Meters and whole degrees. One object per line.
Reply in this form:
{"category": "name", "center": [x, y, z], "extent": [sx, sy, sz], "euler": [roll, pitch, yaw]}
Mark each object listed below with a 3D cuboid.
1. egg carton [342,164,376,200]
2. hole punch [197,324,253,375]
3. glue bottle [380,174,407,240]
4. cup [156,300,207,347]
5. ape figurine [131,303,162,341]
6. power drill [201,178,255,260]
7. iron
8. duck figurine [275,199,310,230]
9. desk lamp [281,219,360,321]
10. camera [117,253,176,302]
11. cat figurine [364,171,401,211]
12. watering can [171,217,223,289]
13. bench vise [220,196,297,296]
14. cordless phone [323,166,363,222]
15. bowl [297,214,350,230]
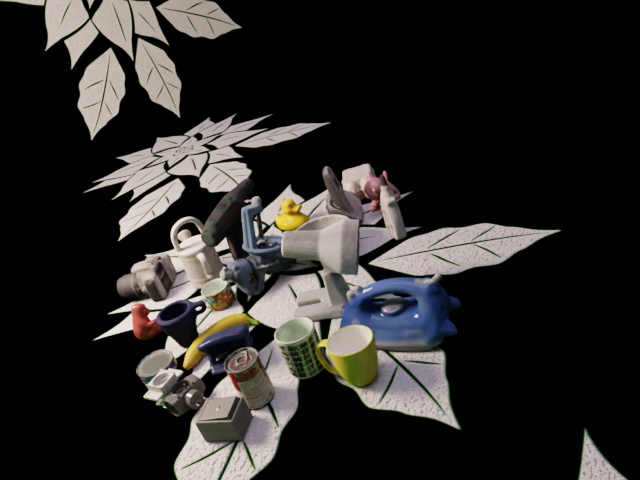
{"category": "egg carton", "center": [0.120, -0.176, 1.748], "extent": [0.107, 0.069, 0.150], "euler": [-16, 29, 7]}
{"category": "hole punch", "center": [-0.203, 0.221, 1.231], "extent": [0.108, 0.091, 0.101], "euler": [-19, 29, 1]}
{"category": "glue bottle", "center": [0.178, -0.088, 1.451], "extent": [0.037, 0.173, 0.078], "euler": [-23, 29, -6]}
{"category": "cup", "center": [-0.309, 0.195, 1.336], "extent": [0.118, 0.095, 0.091], "euler": [-23, 29, -7]}
{"category": "ape figurine", "center": [-0.433, 0.196, 1.413], "extent": [0.076, 0.092, 0.077], "euler": [-33, 31, -23]}
{"category": "power drill", "center": [-0.220, -0.028, 1.550], "extent": [0.075, 0.209, 0.230], "euler": [1, 35, 33]}
{"category": "iron", "center": [0.138, 0.131, 1.126], "extent": [0.257, 0.142, 0.119], "euler": [-7, 31, 22]}
{"category": "duck figurine", "center": [-0.090, -0.081, 1.693], "extent": [0.104, 0.086, 0.077], "euler": [-3, 32, 27]}
{"category": "desk lamp", "center": [0.012, 0.062, 1.247], "extent": [0.203, 0.214, 0.118], "euler": [-12, 29, 14]}
{"category": "camera", "center": [-0.491, 0.103, 1.602], "extent": [0.136, 0.101, 0.143], "euler": [-14, 29, 9]}
{"category": "cat figurine", "center": [0.167, -0.146, 1.617], "extent": [0.067, 0.118, 0.128], "euler": [2, 35, 34]}
{"category": "watering can", "center": [-0.340, 0.025, 1.546], "extent": [0.172, 0.194, 0.101], "euler": [9, 39, 41]}
{"category": "bench vise", "center": [-0.160, 0.017, 1.425], "extent": [0.121, 0.220, 0.208], "euler": [3, 36, 35]}
{"category": "cordless phone", "center": [0.054, -0.136, 1.598], "extent": [0.094, 0.185, 0.147], "euler": [-15, 29, 8]}
{"category": "bowl", "center": [0.014, 0.005, 1.492], "extent": [0.167, 0.075, 0.167], "euler": [-15, 29, 9]}
